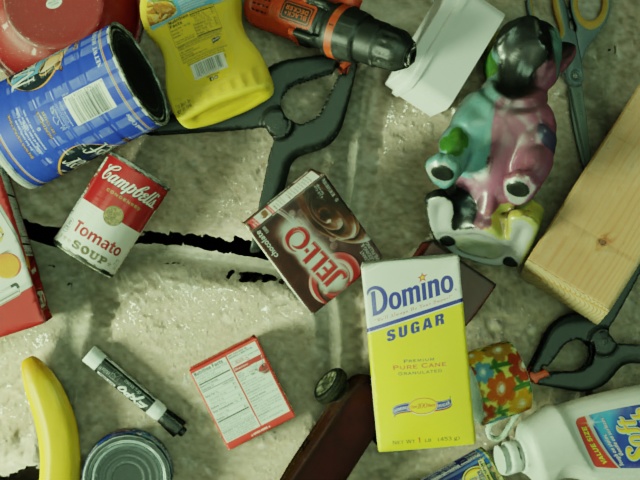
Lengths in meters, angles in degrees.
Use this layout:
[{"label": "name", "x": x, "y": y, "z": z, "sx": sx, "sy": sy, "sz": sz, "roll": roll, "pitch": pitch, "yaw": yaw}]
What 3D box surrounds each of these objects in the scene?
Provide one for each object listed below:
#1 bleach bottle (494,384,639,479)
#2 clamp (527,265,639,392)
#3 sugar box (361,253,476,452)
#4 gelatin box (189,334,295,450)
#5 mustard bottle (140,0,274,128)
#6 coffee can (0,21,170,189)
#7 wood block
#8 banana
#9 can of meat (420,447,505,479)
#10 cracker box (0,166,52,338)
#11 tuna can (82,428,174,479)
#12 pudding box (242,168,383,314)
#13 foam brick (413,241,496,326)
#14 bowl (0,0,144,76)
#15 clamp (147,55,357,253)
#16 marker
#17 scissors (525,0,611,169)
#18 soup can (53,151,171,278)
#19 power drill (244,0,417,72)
[{"label": "bleach bottle", "x": 0.291, "y": 0.198, "z": 1.041, "sx": 0.250, "sy": 0.068, "sz": 0.102, "roll": -9, "pitch": 87, "yaw": -14}, {"label": "clamp", "x": 0.291, "y": 0.107, "z": 1.069, "sx": 0.171, "sy": 0.039, "sz": 0.120, "roll": -36, "pitch": 78, "yaw": -1}, {"label": "sugar box", "x": 0.091, "y": 0.104, "z": 0.996, "sx": 0.093, "sy": 0.048, "sz": 0.176, "roll": -6, "pitch": 93, "yaw": 3}, {"label": "gelatin box", "x": -0.076, "y": 0.147, "z": 1.035, "sx": 0.073, "sy": 0.030, "sz": 0.089, "roll": -27, "pitch": 91, "yaw": -5}, {"label": "mustard bottle", "x": -0.118, "y": -0.208, "z": 1.011, "sx": 0.096, "sy": 0.058, "sz": 0.192, "roll": -22, "pitch": 76, "yaw": 5}, {"label": "coffee can", "x": -0.223, "y": -0.121, "z": 0.970, "sx": 0.140, "sy": 0.102, "sz": 0.103, "roll": -25, "pitch": 92, "yaw": 10}, {"label": "wood block", "x": 0.290, "y": -0.034, "z": 1.035, "sx": 0.091, "sy": 0.090, "sz": 0.206, "roll": 33, "pitch": 83, "yaw": 13}, {"label": "banana", "x": -0.260, "y": 0.211, "z": 1.009, "sx": 0.069, "sy": 0.037, "sz": 0.198, "roll": 8, "pitch": 88, "yaw": -8}, {"label": "can of meat", "x": 0.146, "y": 0.266, "z": 1.044, "sx": 0.084, "sy": 0.057, "sz": 0.102, "roll": -27, "pitch": 92, "yaw": -9}, {"label": "cracker box", "x": -0.359, "y": -0.002, "z": 0.987, "sx": 0.164, "sy": 0.072, "sz": 0.214, "roll": -17, "pitch": 92, "yaw": -6}, {"label": "tuna can", "x": -0.183, "y": 0.225, "z": 1.019, "sx": 0.086, "sy": 0.034, "sz": 0.086, "roll": 0, "pitch": 89, "yaw": -6}, {"label": "pudding box", "x": -0.007, "y": 0.001, "z": 1.025, "sx": 0.090, "sy": 0.039, "sz": 0.113, "roll": -39, "pitch": 113, "yaw": -7}, {"label": "foam brick", "x": 0.122, "y": 0.043, "z": 1.048, "sx": 0.078, "sy": 0.053, "sz": 0.051, "roll": 34, "pitch": 85, "yaw": -3}, {"label": "bowl", "x": -0.249, "y": -0.221, "z": 1.012, "sx": 0.162, "sy": 0.055, "sz": 0.162, "roll": 0, "pitch": 89, "yaw": -6}, {"label": "clamp", "x": -0.040, "y": -0.101, "z": 1.041, "sx": 0.210, "sy": 0.036, "sz": 0.164, "roll": -34, "pitch": 93, "yaw": -3}, {"label": "marker", "x": -0.177, "y": 0.148, "z": 1.029, "sx": 0.121, "sy": 0.020, "sz": 0.020, "roll": 41, "pitch": 85, "yaw": -4}, {"label": "scissors", "x": 0.273, "y": -0.181, "z": 1.088, "sx": 0.096, "sy": 0.016, "sz": 0.202, "roll": -24, "pitch": 92, "yaw": -6}, {"label": "soup can", "x": -0.197, "y": -0.024, "z": 1.007, "sx": 0.068, "sy": 0.068, "sz": 0.102, "roll": 32, "pitch": 86, "yaw": -5}, {"label": "power drill", "x": 0.033, "y": -0.262, "z": 1.000, "sx": 0.185, "sy": 0.057, "sz": 0.188, "roll": 23, "pitch": 93, "yaw": 23}]
